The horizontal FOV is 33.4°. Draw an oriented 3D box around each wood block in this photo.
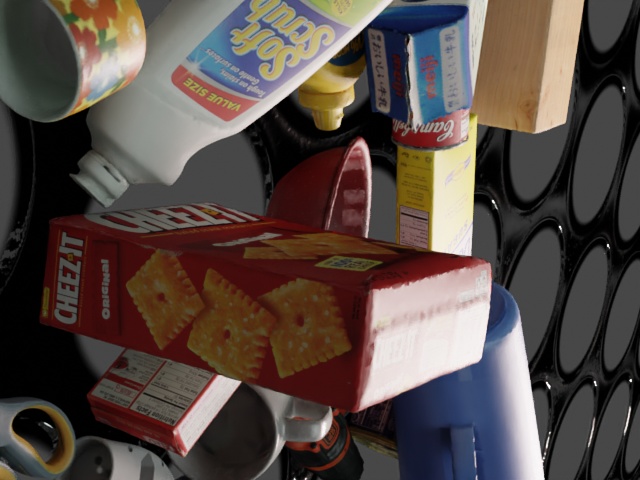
[{"bbox_3d":[0.195,-0.215,1.022,0.090,0.091,0.206,-22,121,-55],"label":"wood block"}]

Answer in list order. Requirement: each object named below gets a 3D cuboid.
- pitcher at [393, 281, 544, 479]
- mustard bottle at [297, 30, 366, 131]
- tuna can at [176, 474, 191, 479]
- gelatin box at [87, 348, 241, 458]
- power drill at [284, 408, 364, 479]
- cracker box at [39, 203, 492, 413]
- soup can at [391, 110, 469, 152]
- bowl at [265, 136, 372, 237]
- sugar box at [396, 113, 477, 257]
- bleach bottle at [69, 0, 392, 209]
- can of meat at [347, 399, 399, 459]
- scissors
[{"bbox_3d":[0.124,0.161,0.907,0.144,0.149,0.243,-30,126,-27],"label":"pitcher"},{"bbox_3d":[0.000,-0.167,0.744,0.096,0.058,0.192,-44,138,-49],"label":"mustard bottle"},{"bbox_3d":[-0.077,0.203,0.750,0.033,0.086,0.086,-20,120,-57],"label":"tuna can"},{"bbox_3d":[-0.093,0.088,0.682,0.089,0.073,0.030,-53,144,-34],"label":"gelatin box"},{"bbox_3d":[0.026,0.106,0.911,0.187,0.057,0.184,-62,148,-22],"label":"power drill"},{"bbox_3d":[-0.028,0.029,0.625,0.163,0.214,0.072,-8,107,-59],"label":"cracker box"},{"bbox_3d":[0.094,-0.135,0.909,0.068,0.069,0.102,-35,131,-49],"label":"soup can"},{"bbox_3d":[-0.005,0.001,0.787,0.162,0.055,0.162,8,90,-78],"label":"bowl"},{"bbox_3d":[0.110,-0.026,1.007,0.093,0.048,0.176,-39,133,-46],"label":"sugar box"},{"bbox_3d":[-0.047,-0.114,0.637,0.250,0.068,0.102,-48,133,-10],"label":"bleach bottle"},{"bbox_3d":[0.072,0.160,1.016,0.102,0.058,0.084,43,64,-57],"label":"can of meat"},{"bbox_3d":[-0.198,0.102,0.568,0.096,0.016,0.201,-65,149,-17],"label":"scissors"}]
